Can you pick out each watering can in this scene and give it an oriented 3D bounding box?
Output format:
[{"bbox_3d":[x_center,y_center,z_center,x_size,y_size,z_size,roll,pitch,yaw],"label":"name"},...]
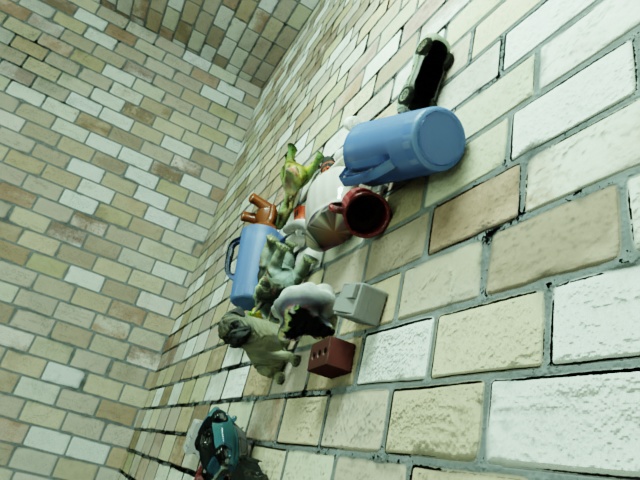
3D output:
[{"bbox_3d":[0.004,-0.061,1.217,0.341,0.103,0.230,-48,26,36],"label":"watering can"}]

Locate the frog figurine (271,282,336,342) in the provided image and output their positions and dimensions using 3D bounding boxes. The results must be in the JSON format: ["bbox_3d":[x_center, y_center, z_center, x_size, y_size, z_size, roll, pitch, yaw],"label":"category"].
[{"bbox_3d":[-0.032,0.131,1.080,0.137,0.121,0.162,-25,21,11],"label":"frog figurine"}]

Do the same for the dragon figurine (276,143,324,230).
[{"bbox_3d":[-0.093,-0.143,1.547,0.404,0.122,0.247,116,176,-70],"label":"dragon figurine"}]
